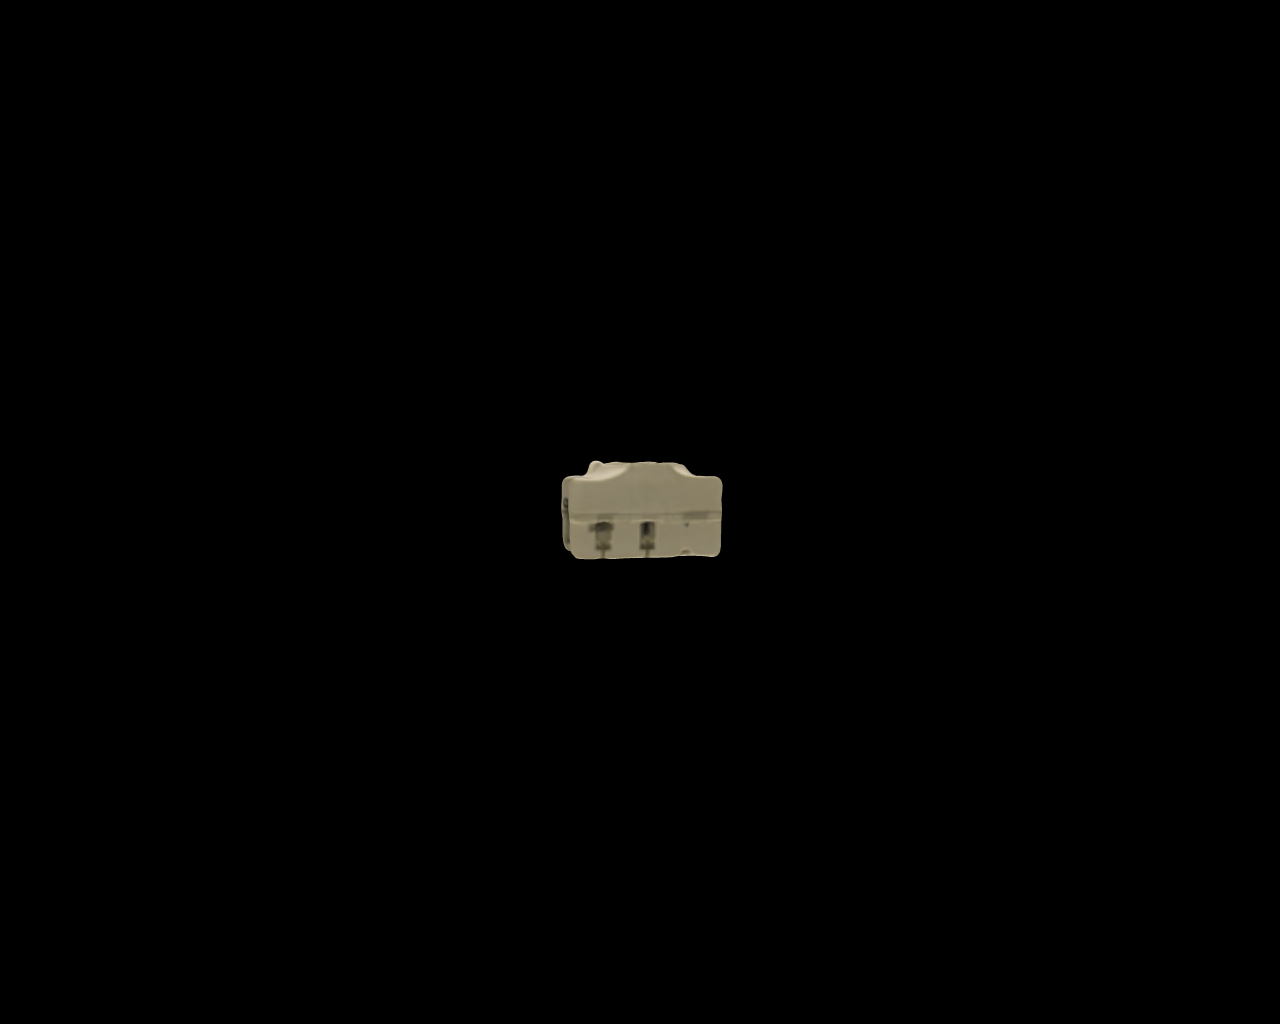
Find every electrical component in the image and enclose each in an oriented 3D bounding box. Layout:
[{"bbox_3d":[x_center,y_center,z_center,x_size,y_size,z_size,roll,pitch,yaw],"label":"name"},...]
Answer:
[{"bbox_3d":[0.001,-0.003,0.650,0.089,0.055,0.050,-1,4,-11],"label":"electrical component"}]
